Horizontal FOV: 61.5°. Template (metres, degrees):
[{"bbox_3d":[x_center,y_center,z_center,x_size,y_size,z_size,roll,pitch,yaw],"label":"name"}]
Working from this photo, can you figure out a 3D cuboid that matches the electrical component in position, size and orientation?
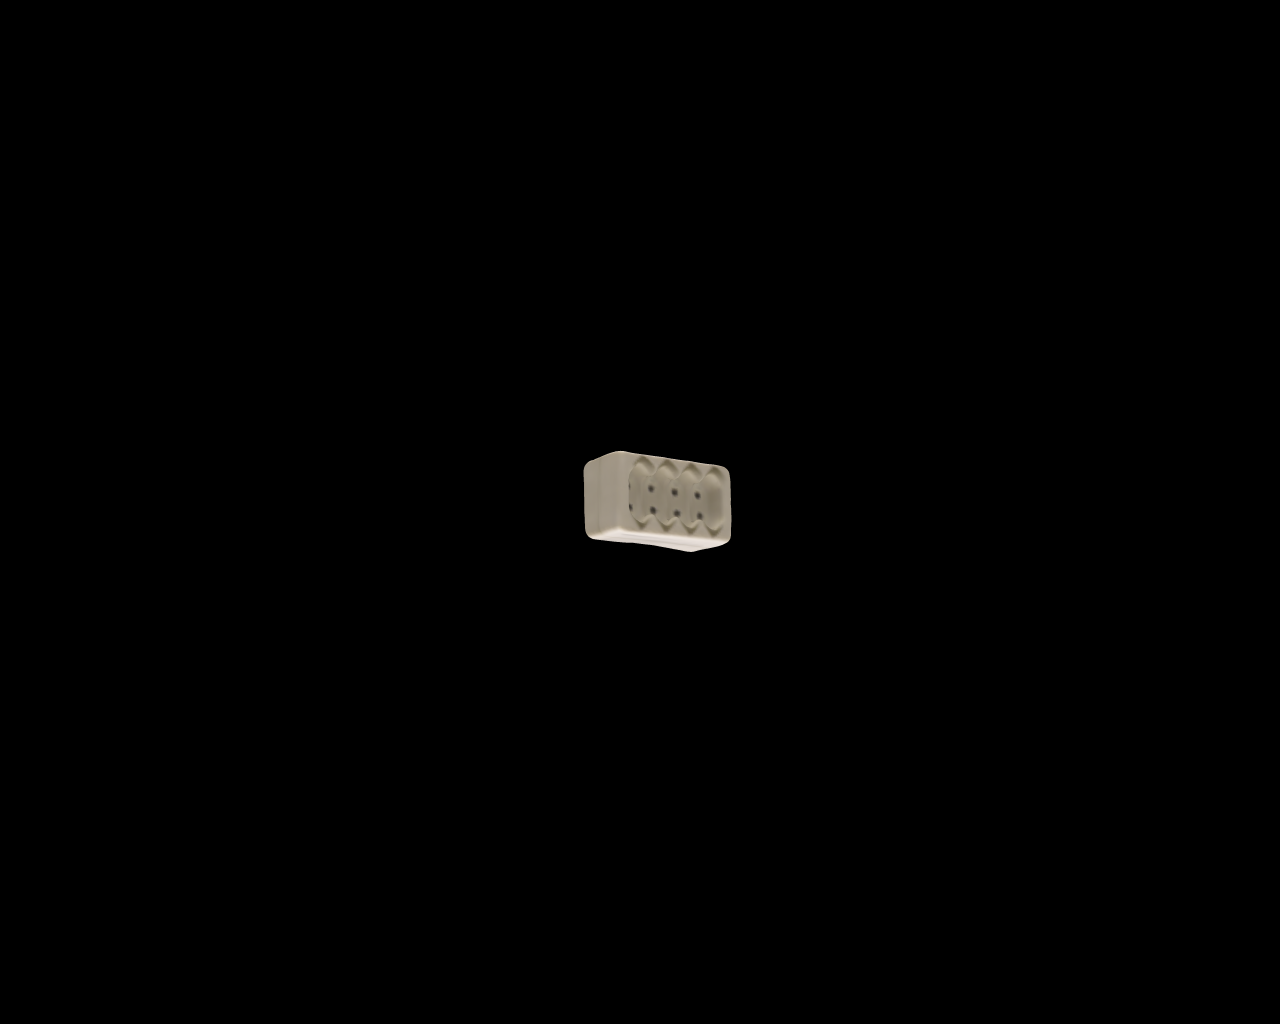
[{"bbox_3d":[0.001,-0.003,0.650,0.083,0.047,0.075,8,-14,-35],"label":"electrical component"}]
